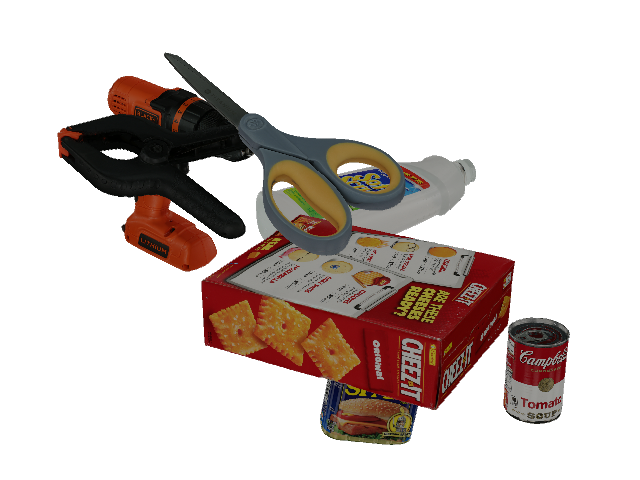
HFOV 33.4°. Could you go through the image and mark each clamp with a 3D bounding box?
[{"bbox_3d":[-0.128,-0.072,0.888,0.171,0.120,0.039,20,-44,0],"label":"clamp"}]

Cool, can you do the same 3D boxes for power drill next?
[{"bbox_3d":[-0.144,-0.065,1.111,0.185,0.188,0.057,26,35,30],"label":"power drill"}]

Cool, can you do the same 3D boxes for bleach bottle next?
[{"bbox_3d":[0.060,-0.046,1.193,0.250,0.068,0.103,-20,43,-24],"label":"bleach bottle"}]

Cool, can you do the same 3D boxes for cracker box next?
[{"bbox_3d":[0.033,0.054,0.896,0.214,0.072,0.163,13,27,26],"label":"cracker box"}]

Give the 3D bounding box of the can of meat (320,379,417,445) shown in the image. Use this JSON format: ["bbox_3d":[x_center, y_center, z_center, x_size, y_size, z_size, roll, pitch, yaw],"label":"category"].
[{"bbox_3d":[0.054,0.164,1.120,0.102,0.084,0.057,7,20,-9],"label":"can of meat"}]

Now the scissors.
[{"bbox_3d":[-0.020,-0.068,0.666,0.096,0.202,0.016,-17,-39,-18],"label":"scissors"}]

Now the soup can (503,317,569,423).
[{"bbox_3d":[0.245,0.148,1.215,0.068,0.102,0.068,0,22,0],"label":"soup can"}]
